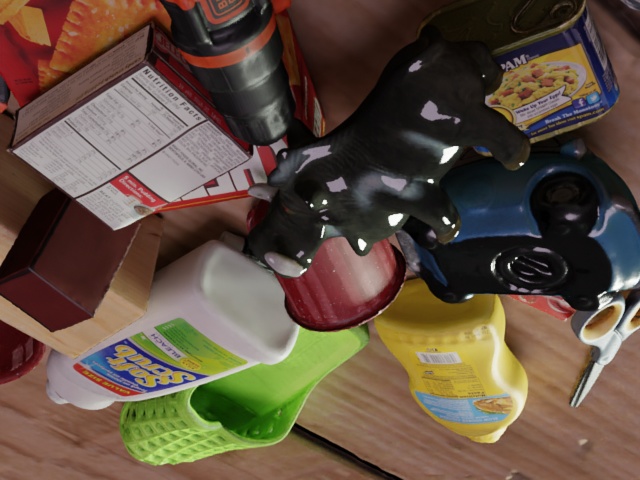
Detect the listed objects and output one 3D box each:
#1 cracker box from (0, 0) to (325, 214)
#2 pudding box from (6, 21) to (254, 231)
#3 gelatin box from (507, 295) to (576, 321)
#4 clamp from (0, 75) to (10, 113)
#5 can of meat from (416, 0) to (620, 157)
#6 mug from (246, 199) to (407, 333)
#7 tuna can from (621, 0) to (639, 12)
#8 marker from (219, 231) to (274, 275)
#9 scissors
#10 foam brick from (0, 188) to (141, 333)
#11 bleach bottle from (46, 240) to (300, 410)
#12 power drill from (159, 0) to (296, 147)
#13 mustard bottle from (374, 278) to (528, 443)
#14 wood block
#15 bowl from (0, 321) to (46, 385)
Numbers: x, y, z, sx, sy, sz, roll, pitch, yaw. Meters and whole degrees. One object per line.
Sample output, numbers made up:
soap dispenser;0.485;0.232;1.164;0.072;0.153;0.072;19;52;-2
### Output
cracker box;-0.101;-0.112;0.634;0.164;0.072;0.213;-8;137;12
pudding box;-0.106;-0.061;0.609;0.114;0.039;0.090;-27;131;26
gelatin box;0.170;0.017;0.786;0.089;0.030;0.073;25;132;-21
clamp;-0.233;-0.148;0.628;0.120;0.039;0.171;-26;133;25
can of meat;0.121;-0.105;0.641;0.102;0.057;0.084;-18;135;22
mug;-0.005;0.001;0.747;0.117;0.093;0.081;15;144;41
tuna can;0.198;-0.167;0.586;0.086;0.033;0.086;2;137;1
marker;-0.020;0.022;0.810;0.121;0.020;0.020;21;134;-18
scissors;0.215;0.088;0.849;0.096;0.016;0.202;-8;143;-29
foam brick;-0.158;0.008;0.664;0.051;0.078;0.053;41;141;-27
bleach bottle;-0.134;0.086;0.842;0.102;0.068;0.251;39;135;-24
power drill;0.005;-0.151;0.534;0.187;0.057;0.184;-34;140;-10
mustard bottle;0.116;0.108;0.864;0.096;0.058;0.191;-3;138;24
wood block;-0.219;-0.015;0.729;0.090;0.091;0.205;-31;128;33
bowl;-0.287;0.047;0.824;0.162;0.055;0.162;2;137;1
